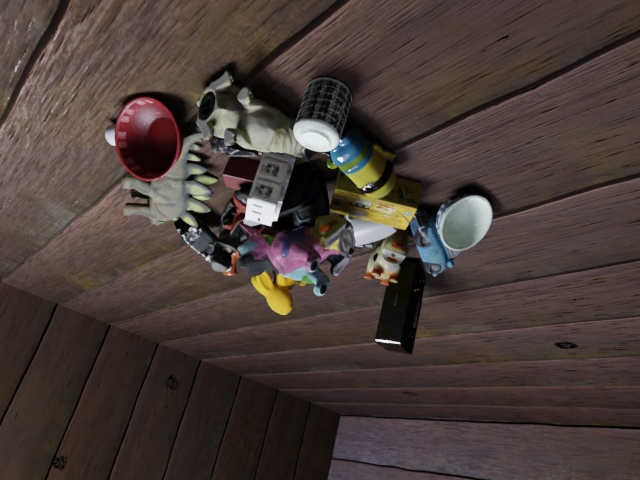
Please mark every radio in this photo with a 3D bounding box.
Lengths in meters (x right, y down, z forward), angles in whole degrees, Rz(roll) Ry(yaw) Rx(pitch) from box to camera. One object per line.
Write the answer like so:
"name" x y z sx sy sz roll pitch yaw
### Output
"radio" 0.213 0.175 1.390 0.073 0.229 0.131 6 157 26

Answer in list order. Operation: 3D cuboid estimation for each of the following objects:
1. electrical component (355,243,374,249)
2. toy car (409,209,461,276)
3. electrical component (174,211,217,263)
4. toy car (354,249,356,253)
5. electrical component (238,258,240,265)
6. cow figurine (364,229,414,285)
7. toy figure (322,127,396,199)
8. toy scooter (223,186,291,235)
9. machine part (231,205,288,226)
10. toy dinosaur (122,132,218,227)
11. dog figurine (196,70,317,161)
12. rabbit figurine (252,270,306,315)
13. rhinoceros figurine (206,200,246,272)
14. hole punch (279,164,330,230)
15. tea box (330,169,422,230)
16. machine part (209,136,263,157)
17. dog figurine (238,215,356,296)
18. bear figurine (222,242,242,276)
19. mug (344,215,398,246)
"electrical component" 0.073 0.000 1.329 0.102 0.045 0.078 1 180 30
"toy car" 0.259 -0.005 1.173 0.103 0.109 0.161 -19 133 10
"electrical component" -0.320 -0.014 1.407 0.114 0.058 0.134 50 177 -31
"toy car" -0.003 -0.004 1.296 0.202 0.056 0.073 22 155 42
"electrical component" -0.209 0.052 1.546 0.094 0.063 0.021 28 151 -24
"cow figurine" 0.167 0.035 1.282 0.085 0.127 0.195 16 168 -1
"toy figure" 0.070 -0.145 0.985 0.082 0.089 0.180 -3 153 41
"toy scooter" -0.139 -0.030 1.187 0.135 0.075 0.183 -30 116 35
"machine part" -0.090 -0.059 1.252 0.243 0.079 0.079 6 153 13
"toy dinosaur" -0.339 -0.128 1.225 0.198 0.105 0.471 14 154 -15
"dog figurine" -0.108 -0.208 0.966 0.190 0.121 0.173 11 -154 -48
"rabbit figurine" -0.107 0.120 1.508 0.162 0.173 0.122 17 158 -16
"rhinoceros figurine" -0.224 -0.009 1.302 0.073 0.190 0.112 34 130 -28
"hole punch" -0.040 -0.087 1.126 0.142 0.116 0.092 -17 145 42
"tea box" 0.112 -0.088 1.102 0.170 0.068 0.098 14 155 -2
"machine part" -0.167 -0.181 1.043 0.084 0.039 0.139 12 -175 16
"dog figurine" -0.060 0.008 1.090 0.219 0.191 0.108 22 151 33
"bear figurine" -0.163 0.034 1.400 0.196 0.120 0.131 12 115 38
"mug" 0.112 -0.043 1.189 0.107 0.081 0.109 -12 140 23
